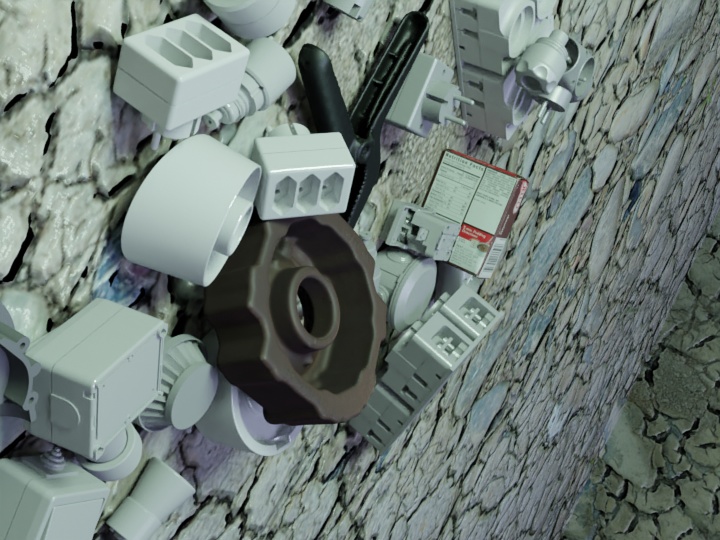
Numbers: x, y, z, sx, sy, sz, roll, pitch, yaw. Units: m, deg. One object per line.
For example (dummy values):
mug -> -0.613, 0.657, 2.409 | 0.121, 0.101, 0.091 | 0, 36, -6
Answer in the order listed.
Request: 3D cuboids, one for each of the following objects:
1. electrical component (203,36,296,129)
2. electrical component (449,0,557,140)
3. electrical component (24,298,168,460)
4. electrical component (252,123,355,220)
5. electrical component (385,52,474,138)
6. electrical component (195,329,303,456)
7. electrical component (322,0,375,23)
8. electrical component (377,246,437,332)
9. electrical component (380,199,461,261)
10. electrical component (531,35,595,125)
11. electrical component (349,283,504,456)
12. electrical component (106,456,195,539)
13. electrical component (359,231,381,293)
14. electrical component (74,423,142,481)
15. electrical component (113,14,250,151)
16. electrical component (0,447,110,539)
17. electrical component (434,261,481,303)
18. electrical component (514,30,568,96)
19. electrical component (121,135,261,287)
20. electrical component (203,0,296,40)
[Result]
electrical component -> -0.077, -0.124, 0.727 | 0.078, 0.040, 0.040 | -50, 152, -29
electrical component -> 0.148, -0.228, 1.060 | 0.105, 0.060, 0.186 | -54, 154, -23
electrical component -> -0.167, 0.063, 0.686 | 0.096, 0.061, 0.061 | -48, 153, -55
electrical component -> -0.048, -0.081, 0.786 | 0.066, 0.076, 0.047 | -7, 138, -20
electrical component -> 0.063, -0.149, 0.942 | 0.047, 0.077, 0.065 | 12, 102, -65
electrical component -> -0.093, 0.092, 0.863 | 0.108, 0.060, 0.108 | -2, 93, -58
electrical component -> -0.002, -0.212, 0.799 | 0.046, 0.040, 0.040 | -62, 157, 8
electrical component -> 0.039, 0.017, 1.083 | 0.080, 0.051, 0.080 | -46, 150, -37
electrical component -> 0.062, -0.038, 1.063 | 0.081, 0.064, 0.042 | 2, 112, -64
electrical component -> 0.196, -0.183, 1.069 | 0.079, 0.044, 0.077 | -64, 156, -2
electrical component -> 0.063, 0.104, 1.139 | 0.105, 0.060, 0.186 | -42, 169, -41
electrical component -> -0.166, 0.185, 0.840 | 0.065, 0.044, 0.044 | -51, 153, -18
electrical component -> 0.000, 0.000, 1.001 | 0.040, 0.040, 0.078 | -35, 142, -49
electrical component -> -0.179, 0.116, 0.744 | 0.045, 0.045, 0.055 | -53, 154, -25
electrical component -> -0.114, -0.107, 0.663 | 0.066, 0.047, 0.076 | -36, 157, -47
electrical component -> -0.209, 0.165, 0.707 | 0.062, 0.061, 0.096 | 12, 102, -65
electrical component -> 0.119, 0.001, 1.239 | 0.079, 0.044, 0.077 | -44, 148, -40
electrical component -> 0.175, -0.198, 1.014 | 0.062, 0.043, 0.043 | -58, 155, -19
electrical component -> -0.109, -0.039, 0.722 | 0.099, 0.064, 0.099 | 24, 90, -89
electrical component -> -0.046, -0.210, 0.694 | 0.138, 0.052, 0.074 | -63, 156, -6
